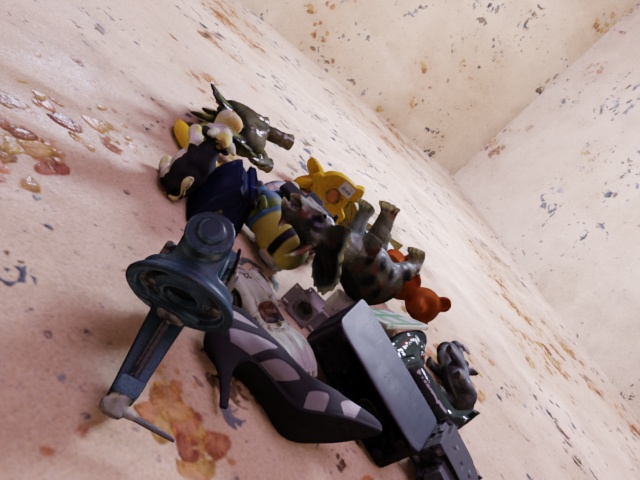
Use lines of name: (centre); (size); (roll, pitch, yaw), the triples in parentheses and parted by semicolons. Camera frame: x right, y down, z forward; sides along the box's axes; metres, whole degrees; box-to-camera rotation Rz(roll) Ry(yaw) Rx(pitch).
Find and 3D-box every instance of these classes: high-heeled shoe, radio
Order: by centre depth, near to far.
high-heeled shoe: (-0.034, 0.172, 0.696); (0.248, 0.086, 0.145); (21, 41, -21)
radio: (0.080, 0.214, 0.818); (0.229, 0.073, 0.131); (58, 24, 6)

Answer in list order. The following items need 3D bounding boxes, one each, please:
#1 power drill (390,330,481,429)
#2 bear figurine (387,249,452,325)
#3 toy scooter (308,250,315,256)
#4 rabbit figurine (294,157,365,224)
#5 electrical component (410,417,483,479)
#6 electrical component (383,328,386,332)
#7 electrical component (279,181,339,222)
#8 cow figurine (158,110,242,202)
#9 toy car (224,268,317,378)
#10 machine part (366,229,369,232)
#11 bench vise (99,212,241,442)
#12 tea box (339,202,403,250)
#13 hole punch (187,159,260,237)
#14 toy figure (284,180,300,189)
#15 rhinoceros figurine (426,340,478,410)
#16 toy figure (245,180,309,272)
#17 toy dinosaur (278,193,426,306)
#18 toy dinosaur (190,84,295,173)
power drill: (0.203, 0.259, 1.004); (0.232, 0.086, 0.207); (7, 47, -58)
bear figurine: (0.190, 0.118, 1.192); (0.196, 0.120, 0.132); (52, 25, 3)
toy scooter: (-0.002, -0.003, 1.112); (0.135, 0.075, 0.184); (41, 18, -5)
rabbit figurine: (0.015, -0.125, 1.354); (0.162, 0.122, 0.173); (32, 9, -7)
electrical component: (0.192, 0.350, 0.816); (0.115, 0.058, 0.134); (60, 22, 5)
electrical component: (0.074, 0.170, 0.948); (0.094, 0.063, 0.021); (19, 34, -47)
electrical component: (-0.032, -0.055, 1.018); (0.119, 0.047, 0.075); (40, 48, 14)
cow figurine: (-0.194, -0.139, 0.881); (0.068, 0.167, 0.098); (38, 20, -31)
toy car: (-0.073, 0.125, 0.773); (0.202, 0.056, 0.073); (53, 22, 20)
machine part: (0.064, -0.003, 1.248); (0.139, 0.084, 0.039); (-12, 90, -55)
bench vise: (-0.163, 0.081, 0.581); (0.129, 0.223, 0.240); (34, 53, -14)
tea box: (0.129, -0.028, 1.403); (0.169, 0.068, 0.098); (32, 25, -32)
hole punch: (-0.163, -0.075, 0.906); (0.092, 0.115, 0.142); (26, 26, -23)
toy figure: (-0.072, -0.098, 1.186); (0.154, 0.058, 0.064); (-75, 156, -68)
rhinoceros figurine: (0.289, 0.276, 1.135); (0.112, 0.073, 0.190); (38, 22, -14)
toy figure: (-0.085, -0.027, 0.964); (0.082, 0.089, 0.180); (7, 54, -51)
toy dinosaur: (0.085, 0.049, 0.967); (0.131, 0.192, 0.404); (26, -13, 43)
toy dinosaur: (-0.162, -0.226, 1.133); (0.198, 0.105, 0.472); (26, 12, -36)
